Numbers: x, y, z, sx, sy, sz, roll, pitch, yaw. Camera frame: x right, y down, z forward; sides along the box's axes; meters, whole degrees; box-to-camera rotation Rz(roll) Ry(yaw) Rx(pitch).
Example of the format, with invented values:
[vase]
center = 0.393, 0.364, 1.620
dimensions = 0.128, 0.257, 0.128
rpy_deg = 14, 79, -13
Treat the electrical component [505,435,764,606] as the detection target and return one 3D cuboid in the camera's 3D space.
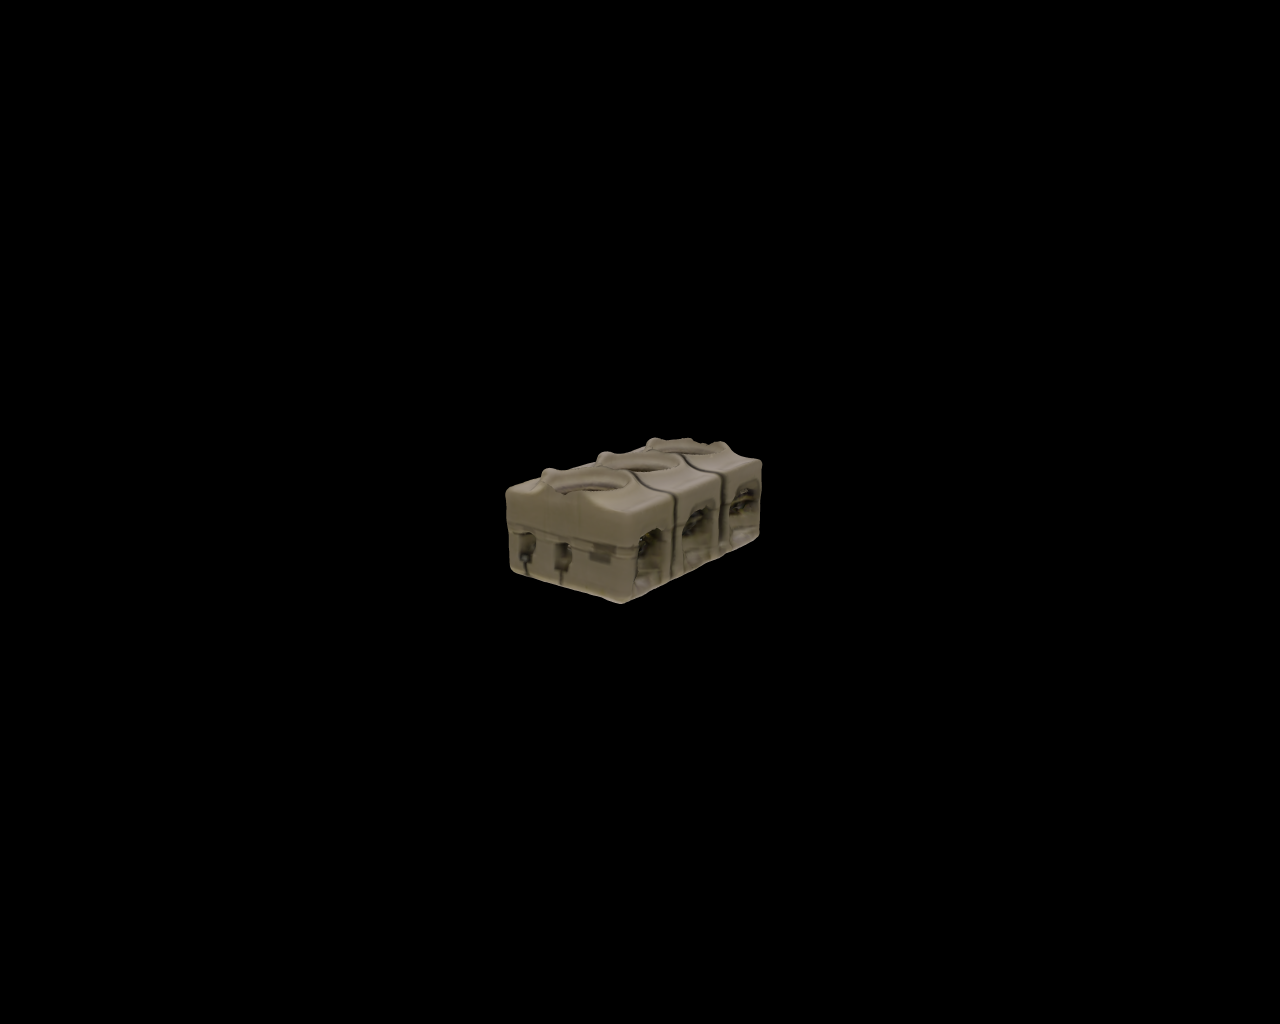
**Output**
[electrical component]
center = 0.001, -0.003, 0.650
dimensions = 0.089, 0.061, 0.150
rpy_deg = 11, 19, 34
